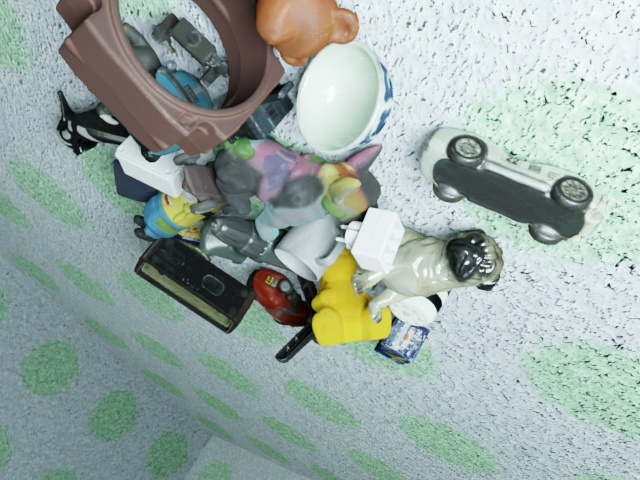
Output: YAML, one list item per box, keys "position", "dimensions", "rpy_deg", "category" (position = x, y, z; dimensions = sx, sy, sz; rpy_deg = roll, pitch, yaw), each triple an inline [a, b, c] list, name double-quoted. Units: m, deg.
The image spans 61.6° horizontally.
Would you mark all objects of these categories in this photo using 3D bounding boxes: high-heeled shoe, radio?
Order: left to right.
- position: [-0.396, -0.174, 0.962]
  dimensions: [0.249, 0.086, 0.145]
  rpy_deg: [32, 142, 28]
  category: "high-heeled shoe"
- position: [-0.240, 0.085, 1.038]
  dimensions: [0.229, 0.073, 0.131]
  rpy_deg: [34, 154, -9]
  category: "radio"

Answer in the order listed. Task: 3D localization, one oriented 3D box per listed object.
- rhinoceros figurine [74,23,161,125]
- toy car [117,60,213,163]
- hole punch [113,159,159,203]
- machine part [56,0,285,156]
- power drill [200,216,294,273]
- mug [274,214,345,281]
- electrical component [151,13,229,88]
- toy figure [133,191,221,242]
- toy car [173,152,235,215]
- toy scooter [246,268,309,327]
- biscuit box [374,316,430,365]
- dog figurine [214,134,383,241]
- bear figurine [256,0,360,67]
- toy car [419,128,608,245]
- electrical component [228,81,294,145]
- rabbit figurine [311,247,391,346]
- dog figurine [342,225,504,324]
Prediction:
- position: [-0.294, -0.239, 0.801]
  dimensions: [0.112, 0.073, 0.190]
  rpy_deg: [37, 150, -28]
  category: "rhinoceros figurine"
- position: [-0.202, -0.178, 0.745]
  dimensions: [0.162, 0.103, 0.109]
  rpy_deg: [-19, 109, 47]
  category: "toy car"
- position: [-0.305, -0.116, 0.969]
  dimensions: [0.116, 0.092, 0.142]
  rpy_deg: [29, 146, 1]
  category: "hole punch"
- position: [-0.145, -0.208, 0.564]
  dimensions: [0.087, 0.201, 0.201]
  rpy_deg: [-11, 128, 48]
  category: "machine part"
- position: [-0.124, 0.000, 0.914]
  dimensions: [0.232, 0.086, 0.207]
  rpy_deg: [19, 166, -38]
  category: "power drill"
- position: [-0.002, -0.002, 0.809]
  dimensions: [0.080, 0.107, 0.110]
  rpy_deg: [44, 158, -27]
  category: "mug"
- position: [-0.160, -0.236, 0.676]
  dimensions: [0.102, 0.045, 0.078]
  rpy_deg: [42, -175, -21]
  category: "electrical component"
- position: [-0.245, -0.058, 0.945]
  dimensions: [0.180, 0.089, 0.082]
  rpy_deg: [-31, 76, 23]
  category: "toy figure"
- position: [-0.167, -0.081, 0.807]
  dimensions: [0.053, 0.202, 0.089]
  rpy_deg: [-17, 92, 9]
  category: "toy car"
- position: [-0.063, 0.129, 1.103]
  dimensions: [0.135, 0.075, 0.183]
  rpy_deg: [10, 146, 36]
  category: "toy scooter"
- position: [0.138, 0.177, 0.937]
  dimensions: [0.059, 0.063, 0.202]
  rpy_deg: [30, 168, 10]
  category: "biscuit box"
- position: [-0.022, -0.088, 0.723]
  dimensions: [0.219, 0.108, 0.191]
  rpy_deg: [-16, 122, 47]
  category: "dog figurine"
- position: [-0.061, -0.244, 0.508]
  dimensions: [0.120, 0.132, 0.195]
  rpy_deg: [-4, 128, 42]
  category: "bear figurine"
- position: [0.207, -0.059, 0.590]
  dimensions: [0.202, 0.056, 0.073]
  rpy_deg: [25, 143, 12]
  category: "toy car"
- position: [-0.072, -0.167, 0.683]
  dimensions: [0.119, 0.075, 0.047]
  rpy_deg: [-2, 135, 41]
  category: "electrical component"
- position: [0.042, 0.080, 0.884]
  dimensions: [0.122, 0.173, 0.162]
  rpy_deg: [-11, 177, 2]
  category: "rabbit figurine"
- position: [0.140, 0.012, 0.740]
  dimensions: [0.191, 0.172, 0.121]
  rpy_deg: [-20, 146, 12]
  category: "dog figurine"
